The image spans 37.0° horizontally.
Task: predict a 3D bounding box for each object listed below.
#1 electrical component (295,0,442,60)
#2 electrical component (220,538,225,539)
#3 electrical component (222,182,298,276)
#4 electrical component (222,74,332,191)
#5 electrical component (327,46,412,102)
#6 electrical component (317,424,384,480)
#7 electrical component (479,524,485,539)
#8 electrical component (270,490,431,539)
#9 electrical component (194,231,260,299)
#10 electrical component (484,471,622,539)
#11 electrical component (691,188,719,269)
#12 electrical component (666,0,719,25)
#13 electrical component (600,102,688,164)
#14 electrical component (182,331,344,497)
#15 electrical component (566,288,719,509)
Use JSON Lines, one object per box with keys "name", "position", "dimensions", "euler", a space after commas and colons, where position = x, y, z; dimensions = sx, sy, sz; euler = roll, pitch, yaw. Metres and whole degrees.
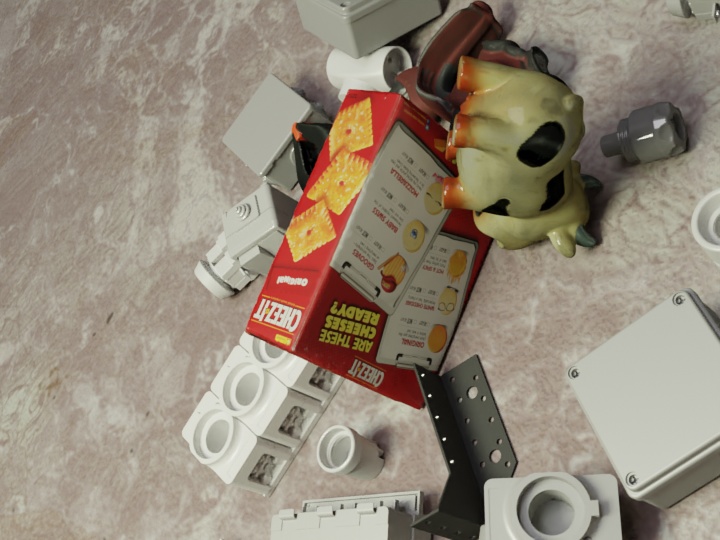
{"name": "electrical component", "position": [0.006, -0.267, 1.056], "dimensions": [0.109, 0.056, 0.109], "euler": [-32, 42, -17]}
{"name": "electrical component", "position": [-0.118, 0.294, 0.910], "dimensions": [0.121, 0.063, 0.078], "euler": [37, 95, 44]}
{"name": "electrical component", "position": [-0.084, -0.033, 1.019], "dimensions": [0.062, 0.096, 0.061], "euler": [-33, 53, 24]}
{"name": "electrical component", "position": [-0.082, -0.140, 1.104], "dimensions": [0.099, 0.048, 0.100], "euler": [-53, 46, 7]}
{"name": "electrical component", "position": [0.003, -0.182, 1.056], "dimensions": [0.077, 0.043, 0.079], "euler": [12, 77, 43]}
{"name": "electrical component", "position": [-0.007, 0.154, 0.896], "dimensions": [0.040, 0.046, 0.040], "euler": [-19, 58, 33]}
{"name": "electrical component", "position": [0.105, 0.191, 0.790], "dimensions": [0.035, 0.035, 0.061], "euler": [-7, 63, 38]}
{"name": "electrical component", "position": [-0.010, 0.217, 0.856], "dimensions": [0.121, 0.063, 0.078], "euler": [-14, 61, 36]}
{"name": "electrical component", "position": [-0.133, -0.004, 1.084], "dimensions": [0.055, 0.048, 0.066], "euler": [-45, 47, 4]}
{"name": "electrical component", "position": [0.133, 0.171, 0.739], "dimensions": [0.089, 0.055, 0.050], "euler": [-5, 64, 13]}
{"name": "electrical component", "position": [0.265, -0.028, 0.753], "dimensions": [0.055, 0.047, 0.055], "euler": [-19, 58, 33]}
{"name": "electrical component", "position": [0.273, -0.224, 0.846], "dimensions": [0.055, 0.048, 0.066], "euler": [1, 70, 33]}
{"name": "electrical component", "position": [0.218, -0.103, 0.834], "dimensions": [0.062, 0.043, 0.043], "euler": [-14, 61, 37]}
{"name": "electrical component", "position": [-0.087, 0.114, 0.973], "dimensions": [0.089, 0.062, 0.150], "euler": [35, 93, 45]}
{"name": "electrical component", "position": [0.214, 0.088, 0.733], "dimensions": [0.109, 0.056, 0.108], "euler": [-39, 49, 19]}
